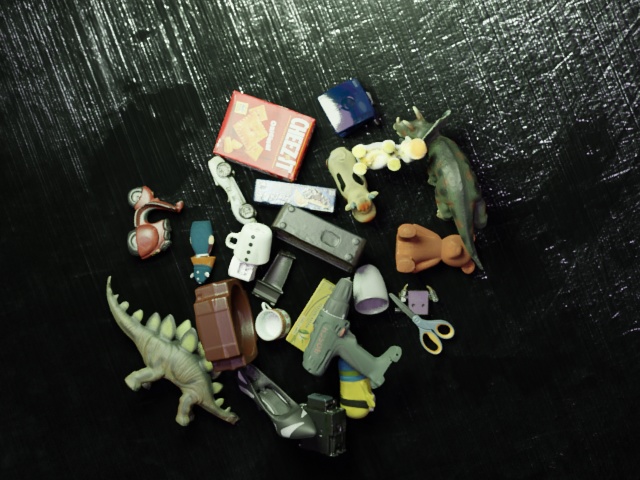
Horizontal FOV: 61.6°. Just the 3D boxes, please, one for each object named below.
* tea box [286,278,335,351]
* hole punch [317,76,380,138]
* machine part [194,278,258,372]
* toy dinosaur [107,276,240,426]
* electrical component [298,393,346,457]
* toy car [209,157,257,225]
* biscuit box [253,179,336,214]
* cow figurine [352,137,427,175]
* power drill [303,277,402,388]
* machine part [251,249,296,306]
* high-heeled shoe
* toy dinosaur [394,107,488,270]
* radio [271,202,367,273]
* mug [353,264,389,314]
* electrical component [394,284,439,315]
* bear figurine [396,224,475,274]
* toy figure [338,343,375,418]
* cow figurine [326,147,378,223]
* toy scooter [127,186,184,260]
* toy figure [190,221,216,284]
[{"bbox_3d":[-0.009,0.182,1.305,0.068,0.098,0.169,31,91,3],"label":"tea box"},{"bbox_3d":[0.065,-0.320,1.304,0.116,0.092,0.142,-30,84,20],"label":"hole punch"},{"bbox_3d":[-0.218,0.195,1.257,0.087,0.201,0.201,-14,88,4],"label":"machine part"},{"bbox_3d":[-0.371,0.288,1.313,0.471,0.105,0.198,40,82,-7],"label":"toy dinosaur"},{"bbox_3d":[0.003,0.440,1.293,0.115,0.058,0.134,-3,88,38],"label":"electrical component"},{"bbox_3d":[-0.212,-0.113,1.329,0.056,0.073,0.201,-29,88,-3],"label":"toy car"},{"bbox_3d":[-0.062,-0.107,1.331,0.203,0.063,0.059,7,87,1],"label":"biscuit box"},{"bbox_3d":[0.161,-0.195,1.226,0.167,0.098,0.068,-6,102,14],"label":"cow figurine"},{"bbox_3d":[0.081,0.227,1.225,0.207,0.086,0.232,31,91,-10],"label":"power drill"},{"bbox_3d":[-0.112,0.089,1.340,0.084,0.039,0.139,31,91,7],"label":"machine part"},{"bbox_3d":[-0.104,0.367,1.262,0.086,0.249,0.145,-29,113,-40],"label":"high-heeled shoe"},{"bbox_3d":[0.302,-0.143,1.232,0.131,0.192,0.405,-26,59,11],"label":"toy dinosaur"},{"bbox_3d":[-0.003,-0.004,1.290,0.230,0.131,0.073,25,80,2],"label":"radio"},{"bbox_3d":[0.129,0.119,1.308,0.081,0.109,0.107,-32,47,33],"label":"mug"},{"bbox_3d":[0.239,0.148,1.326,0.102,0.045,0.078,6,87,1],"label":"electrical component"},{"bbox_3d":[0.281,0.026,1.290,0.196,0.132,0.120,5,90,7],"label":"bear figurine"},{"bbox_3d":[0.083,0.341,1.309,0.089,0.082,0.180,-12,93,13],"label":"toy figure"},{"bbox_3d":[0.081,-0.133,1.297,0.085,0.127,0.195,-25,86,4],"label":"cow figurine"},{"bbox_3d":[-0.406,-0.045,1.334,0.135,0.075,0.183,-3,84,0],"label":"toy scooter"},{"bbox_3d":[-0.291,0.030,1.336,0.058,0.064,0.154,-4,94,-35],"label":"toy figure"}]
